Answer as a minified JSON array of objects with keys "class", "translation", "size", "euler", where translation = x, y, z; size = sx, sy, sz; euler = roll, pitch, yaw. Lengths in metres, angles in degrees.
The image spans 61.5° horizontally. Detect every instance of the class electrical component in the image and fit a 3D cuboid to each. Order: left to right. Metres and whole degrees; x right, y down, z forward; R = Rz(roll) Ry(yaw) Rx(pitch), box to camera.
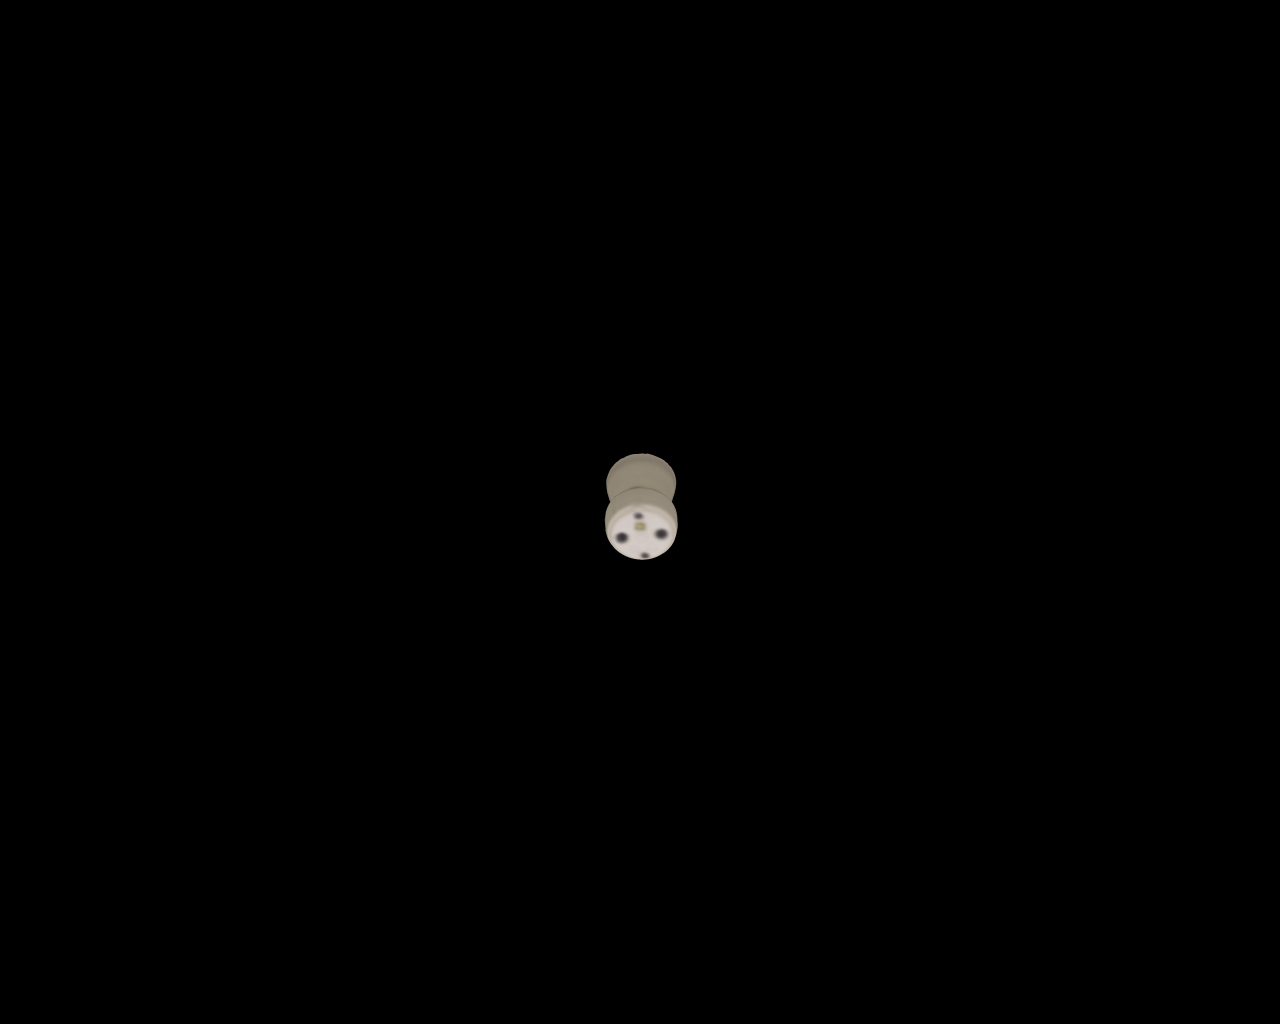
[{"class":"electrical component","translation":[0.001,-0.003,0.650],"size":[0.045,0.044,0.055],"euler":[0,38,0]}]
